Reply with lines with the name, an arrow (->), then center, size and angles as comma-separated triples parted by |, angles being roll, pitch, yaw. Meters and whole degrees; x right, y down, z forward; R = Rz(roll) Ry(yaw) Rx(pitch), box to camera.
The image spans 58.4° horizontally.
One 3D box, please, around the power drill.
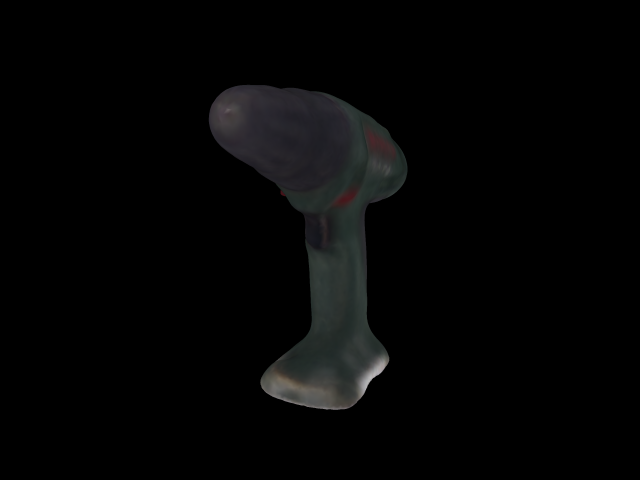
power drill -> 0.004, 0.001, 0.400 | 0.075, 0.208, 0.230 | 6, 15, 23
